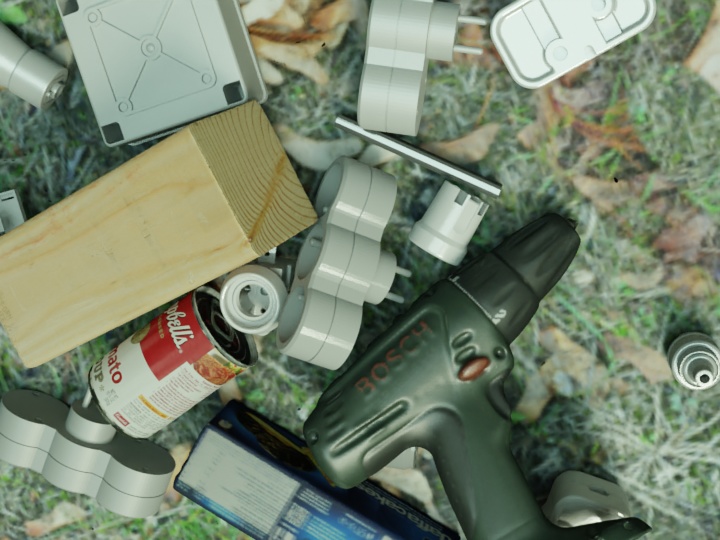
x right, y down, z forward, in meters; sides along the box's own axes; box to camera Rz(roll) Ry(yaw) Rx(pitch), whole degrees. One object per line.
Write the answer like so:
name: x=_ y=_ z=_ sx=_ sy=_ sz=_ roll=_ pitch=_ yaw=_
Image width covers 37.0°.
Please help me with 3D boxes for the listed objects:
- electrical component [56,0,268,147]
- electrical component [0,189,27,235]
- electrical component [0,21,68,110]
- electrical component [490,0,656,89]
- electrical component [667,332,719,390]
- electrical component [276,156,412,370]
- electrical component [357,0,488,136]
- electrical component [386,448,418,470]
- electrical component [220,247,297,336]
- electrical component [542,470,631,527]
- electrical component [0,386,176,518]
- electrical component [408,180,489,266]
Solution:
electrical component: x=-0.132 y=-0.149 z=0.725 sx=0.109 sy=0.056 sz=0.108 roll=-16 pitch=97 yaw=13
electrical component: x=-0.282 y=-0.027 z=0.772 sx=0.081 sy=0.064 sz=0.042 roll=-14 pitch=99 yaw=12
electrical component: x=-0.240 y=-0.142 z=0.754 sx=0.065 sy=0.044 sz=0.044 roll=31 pitch=104 yaw=-2
electrical component: x=0.133 y=-0.156 z=0.676 sx=0.095 sy=0.059 sz=0.053 roll=-28 pitch=95 yaw=14
electrical component: x=0.220 y=0.062 z=0.701 sx=0.035 sy=0.061 sz=0.035 roll=2 pitch=101 yaw=10
electrical component: x=0.000 y=0.000 z=0.715 sx=0.074 sy=0.052 sz=0.138 roll=20 pitch=76 yaw=-19
electrical component: x=0.045 y=-0.155 z=0.695 sx=0.074 sy=0.052 sz=0.138 roll=9 pitch=101 yaw=6
electrical component: x=0.014 y=0.115 z=0.756 sx=0.055 sy=0.045 sz=0.045 roll=8 pitch=102 yaw=8
electrical component: x=-0.069 y=0.017 z=0.746 sx=0.048 sy=0.055 sz=0.066 roll=8 pitch=102 yaw=8
electrical component: x=0.148 y=0.190 z=0.739 sx=0.054 sy=0.059 sz=0.095 roll=19 pitch=103 yaw=6
electrical component: x=-0.200 y=0.119 z=0.790 sx=0.138 sy=0.052 sz=0.073 roll=24 pitch=104 yaw=5
electrical component: x=0.061 y=-0.032 z=0.723 sx=0.040 sy=0.040 sz=0.046 roll=30 pitch=99 yaw=3
